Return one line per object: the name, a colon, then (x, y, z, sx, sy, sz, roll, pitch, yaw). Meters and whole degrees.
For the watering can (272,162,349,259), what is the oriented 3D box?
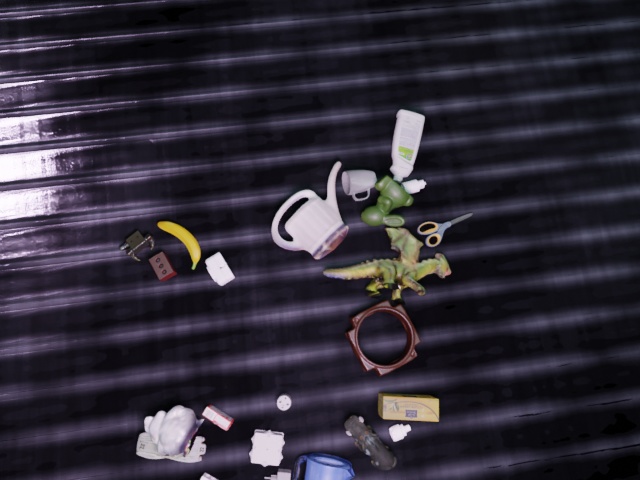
watering can: (0.005, -0.085, 1.692, 0.350, 0.103, 0.225, -44, 83, -11)

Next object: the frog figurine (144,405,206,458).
frog figurine: (-0.429, 0.535, 1.465, 0.160, 0.122, 0.137, 22, 90, 5)

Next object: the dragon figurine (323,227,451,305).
dragon figurine: (0.234, 0.067, 1.686, 0.410, 0.119, 0.248, 17, 59, 0)
